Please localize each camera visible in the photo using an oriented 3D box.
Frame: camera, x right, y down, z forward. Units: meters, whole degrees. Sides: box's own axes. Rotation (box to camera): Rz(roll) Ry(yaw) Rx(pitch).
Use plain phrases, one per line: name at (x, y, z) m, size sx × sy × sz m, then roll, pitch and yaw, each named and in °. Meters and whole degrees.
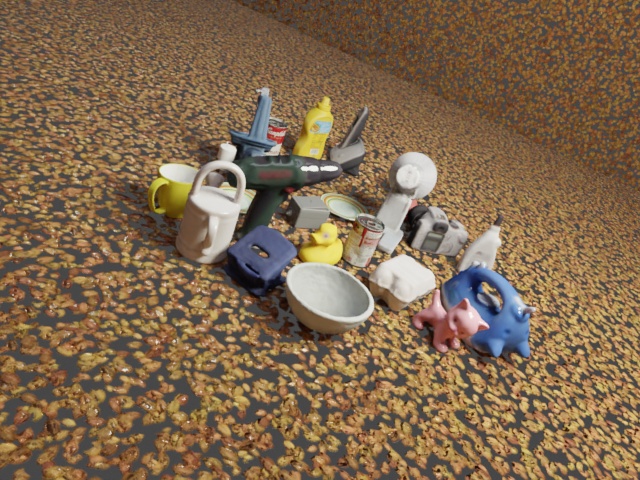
camera at (0.292, -0.038, 1.474) m, size 0.143 × 0.101 × 0.136 m, roll 11°, pitch 30°, yaw -20°

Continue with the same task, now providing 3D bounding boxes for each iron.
iron at (0.341, 0.123, 1.182) m, size 0.119 × 0.141 × 0.257 m, roll 6°, pitch 32°, yaw -27°

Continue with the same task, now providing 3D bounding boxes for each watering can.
watering can at (-0.202, -0.065, 1.068) m, size 0.101 × 0.194 × 0.172 m, roll -1°, pitch 36°, yaw -37°

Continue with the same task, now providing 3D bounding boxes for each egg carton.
egg carton at (0.172, 0.088, 1.200) m, size 0.107 × 0.069 × 0.151 m, roll 36°, pitch 31°, yaw 25°

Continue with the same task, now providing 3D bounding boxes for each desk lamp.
desk lamp at (0.197, -0.102, 1.397) m, size 0.118 × 0.213 × 0.203 m, roll 27°, pitch 28°, yaw 9°

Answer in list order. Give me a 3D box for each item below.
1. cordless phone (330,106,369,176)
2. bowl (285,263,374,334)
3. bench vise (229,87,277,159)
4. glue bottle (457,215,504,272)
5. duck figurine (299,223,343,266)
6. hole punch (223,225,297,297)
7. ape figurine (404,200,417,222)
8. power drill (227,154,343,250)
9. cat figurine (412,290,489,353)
cordless phone at (0.100, -0.300, 1.704) m, size 0.094 × 0.185 × 0.147 m, roll 14°, pitch 29°, yaw -14°
bowl at (0.008, 0.116, 1.028) m, size 0.167 × 0.075 × 0.167 m, roll 17°, pitch 28°, yaw -9°
bench vise at (-0.144, -0.248, 1.403) m, size 0.122 × 0.220 × 0.206 m, roll -1°, pitch 35°, yaw -36°
glue bottle at (0.399, 0.014, 1.379) m, size 0.078 × 0.173 × 0.037 m, roll 19°, pitch 28°, yaw -5°
duck figurine at (0.011, 0.004, 1.214) m, size 0.105 × 0.086 × 0.077 m, roll -7°, pitch 39°, yaw -43°
hole punch at (-0.111, 0.036, 1.066) m, size 0.108 × 0.091 × 0.101 m, roll 35°, pitch 30°, yaw 22°
ape figurine at (0.235, -0.102, 1.553) m, size 0.078 × 0.092 × 0.076 m, roll 10°, pitch 30°, yaw -21°
power drill at (-0.086, -0.083, 1.167) m, size 0.230 × 0.208 × 0.075 m, roll 6°, pitch 32°, yaw -27°
cat figurine at (0.254, 0.149, 1.099) m, size 0.067 × 0.118 × 0.127 m, roll -4°, pitch 37°, yaw -40°
